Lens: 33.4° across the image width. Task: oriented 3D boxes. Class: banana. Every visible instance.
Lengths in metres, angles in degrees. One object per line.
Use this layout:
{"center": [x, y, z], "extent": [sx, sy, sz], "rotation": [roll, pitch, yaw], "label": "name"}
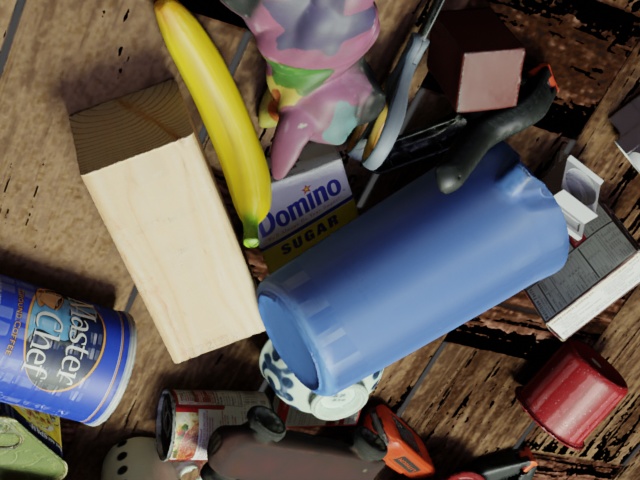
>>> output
{"center": [-0.075, -0.095, 0.817], "extent": [0.037, 0.069, 0.198], "rotation": [-20, 104, 4], "label": "banana"}

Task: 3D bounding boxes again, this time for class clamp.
{"center": [0.159, 0.308, 1.230], "extent": [0.164, 0.036, 0.210], "rotation": [32, 109, -27], "label": "clamp"}
{"center": [0.120, -0.093, 0.878], "extent": [0.171, 0.120, 0.039], "rotation": [-35, 122, -27], "label": "clamp"}

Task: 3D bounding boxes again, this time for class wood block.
{"center": [-0.117, -0.011, 0.862], "extent": [0.090, 0.091, 0.206], "rotation": [-20, 129, -3], "label": "wood block"}

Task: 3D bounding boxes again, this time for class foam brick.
{"center": [0.122, -0.143, 0.843], "extent": [0.051, 0.078, 0.053], "rotation": [-6, 128, -12], "label": "foam brick"}

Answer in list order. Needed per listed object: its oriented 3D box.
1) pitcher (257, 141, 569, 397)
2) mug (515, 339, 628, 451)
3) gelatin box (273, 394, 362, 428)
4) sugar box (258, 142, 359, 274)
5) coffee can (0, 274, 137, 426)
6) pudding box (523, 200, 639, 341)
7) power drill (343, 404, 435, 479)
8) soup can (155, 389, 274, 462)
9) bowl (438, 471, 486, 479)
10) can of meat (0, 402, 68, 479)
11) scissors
{"center": [0.073, 0.030, 0.886], "extent": [0.242, 0.145, 0.149], "rotation": [-30, 117, -19], "label": "pitcher"}
{"center": [0.271, 0.159, 1.125], "extent": [0.082, 0.093, 0.117], "rotation": [-52, 155, 16], "label": "mug"}
{"center": [0.001, 0.151, 1.064], "extent": [0.089, 0.030, 0.073], "rotation": [1, 125, -18], "label": "gelatin box"}
{"center": [-0.006, 0.001, 0.935], "extent": [0.093, 0.048, 0.176], "rotation": [-21, 132, 0], "label": "sugar box"}
{"center": [-0.239, 0.090, 0.893], "extent": [0.140, 0.103, 0.103], "rotation": [21, 118, -30], "label": "coffee can"}
{"center": [0.246, 0.027, 1.006], "extent": [0.114, 0.090, 0.039], "rotation": [-42, 126, 15], "label": "pudding box"}
{"center": [0.026, 0.265, 1.141], "extent": [0.188, 0.057, 0.184], "rotation": [-34, 137, 8], "label": "power drill"}
{"center": [-0.101, 0.179, 1.029], "extent": [0.102, 0.068, 0.069], "rotation": [4, 125, -21], "label": "soup can"}
{"center": [0.125, 0.324, 1.156], "extent": [0.161, 0.055, 0.162], "rotation": [-9, 102, -47], "label": "bowl"}
{"center": [-0.274, 0.164, 0.952], "extent": [0.057, 0.084, 0.102], "rotation": [-30, 130, 7], "label": "can of meat"}
{"center": [0.073, -0.136, 0.829], "extent": [0.016, 0.096, 0.202], "rotation": [22, 121, -15], "label": "scissors"}
